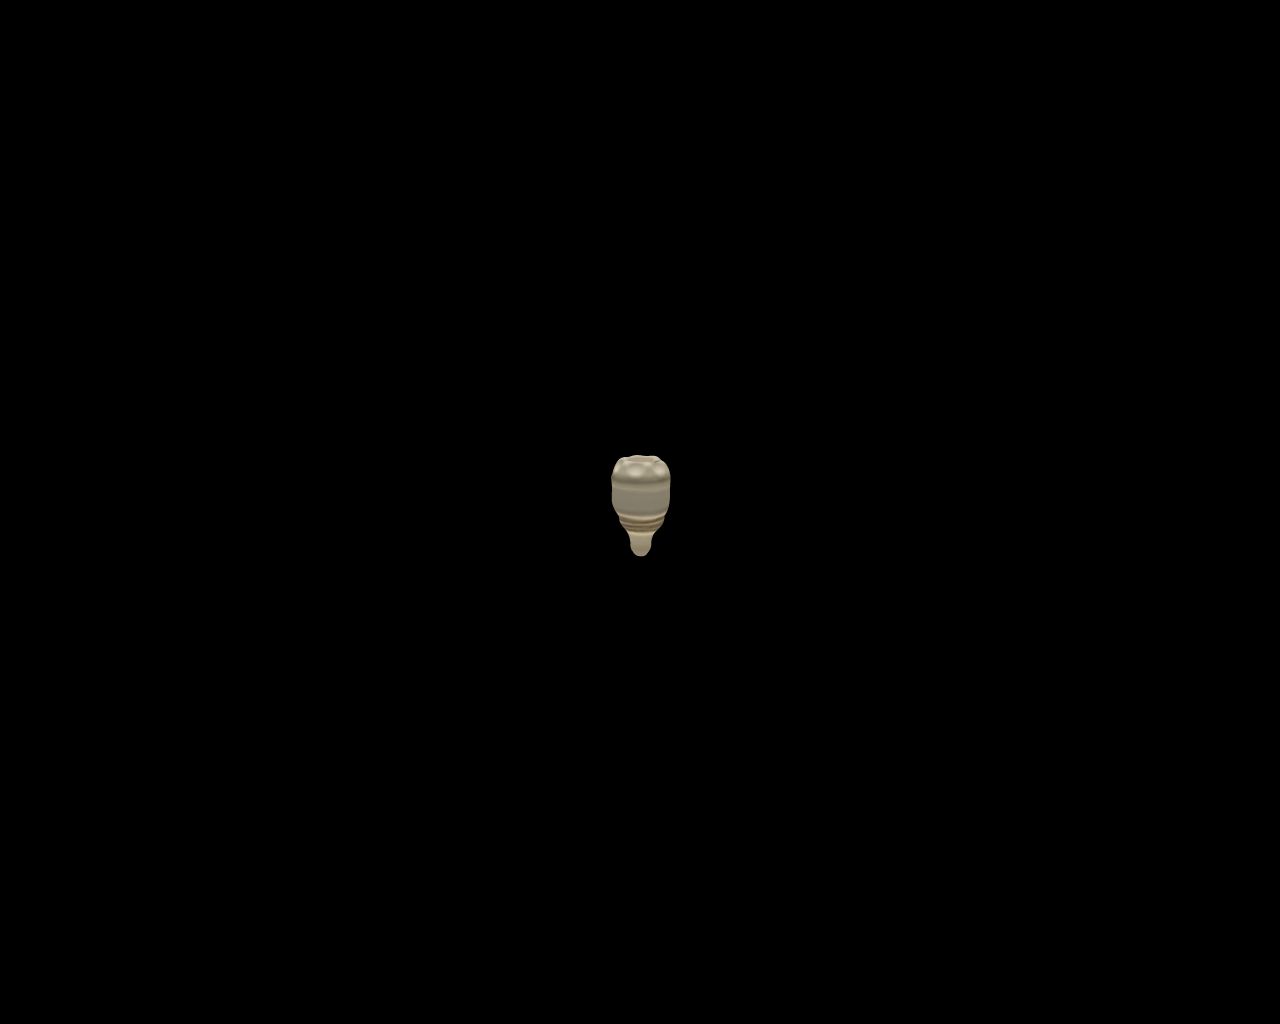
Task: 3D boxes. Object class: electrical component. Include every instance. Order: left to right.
[{"bbox_3d":[0.001,-0.003,0.650,0.035,0.061,0.035,0,13,0],"label":"electrical component"}]
